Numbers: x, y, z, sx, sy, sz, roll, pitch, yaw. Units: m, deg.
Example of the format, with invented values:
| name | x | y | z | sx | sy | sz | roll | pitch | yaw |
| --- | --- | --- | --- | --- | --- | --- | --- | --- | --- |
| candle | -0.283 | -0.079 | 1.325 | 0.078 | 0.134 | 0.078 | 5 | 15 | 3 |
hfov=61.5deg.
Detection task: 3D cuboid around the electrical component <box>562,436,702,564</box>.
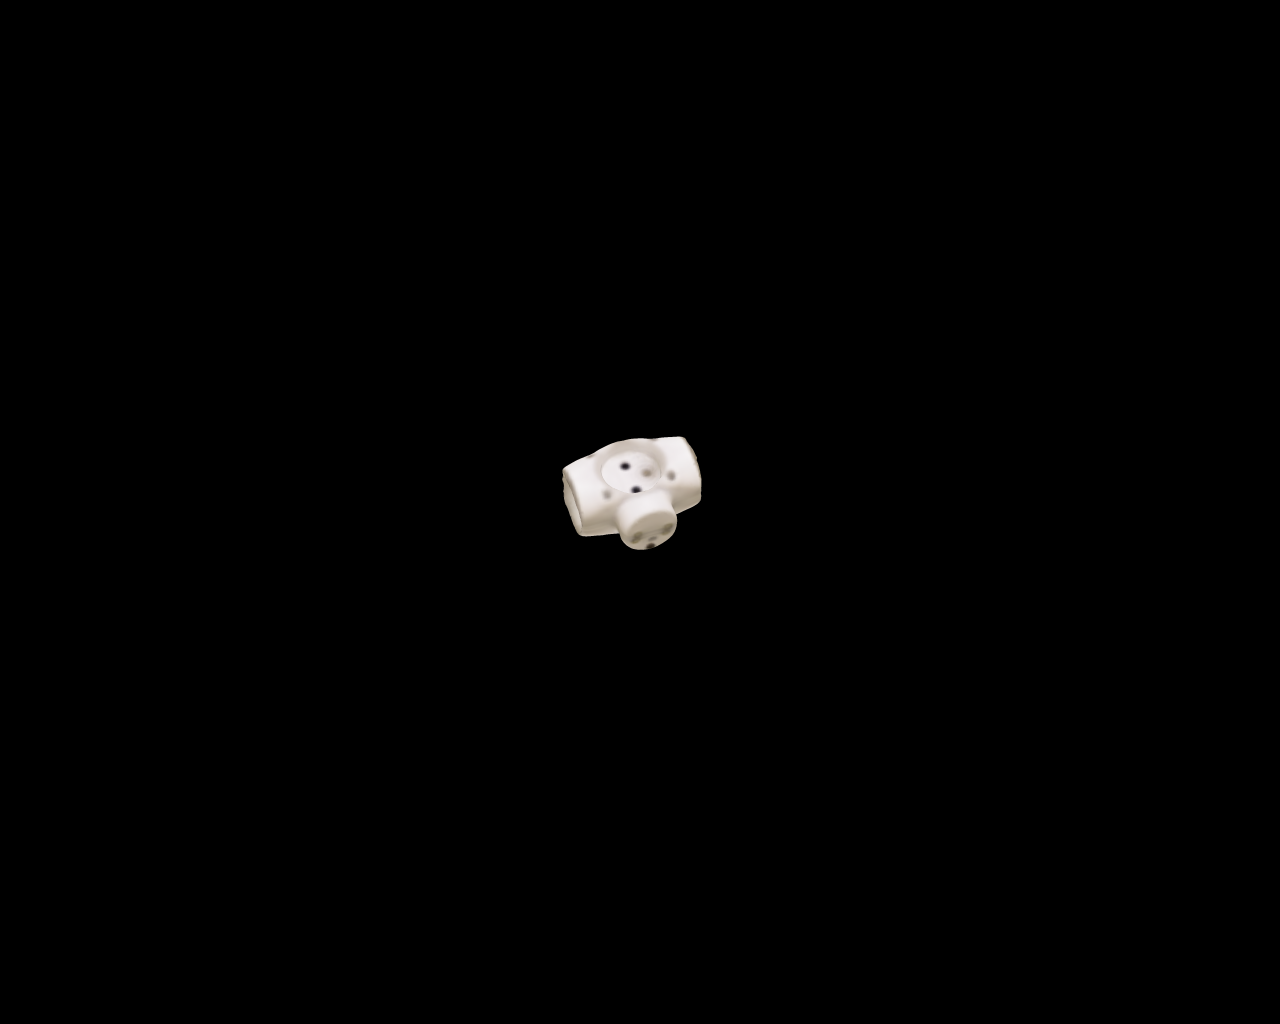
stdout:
| name | x | y | z | sx | sy | sz | roll | pitch | yaw |
| --- | --- | --- | --- | --- | --- | --- | --- | --- | --- |
| electrical component | 0.001 | -0.003 | 0.650 | 0.077 | 0.079 | 0.044 | -15 | -35 | -11 |
